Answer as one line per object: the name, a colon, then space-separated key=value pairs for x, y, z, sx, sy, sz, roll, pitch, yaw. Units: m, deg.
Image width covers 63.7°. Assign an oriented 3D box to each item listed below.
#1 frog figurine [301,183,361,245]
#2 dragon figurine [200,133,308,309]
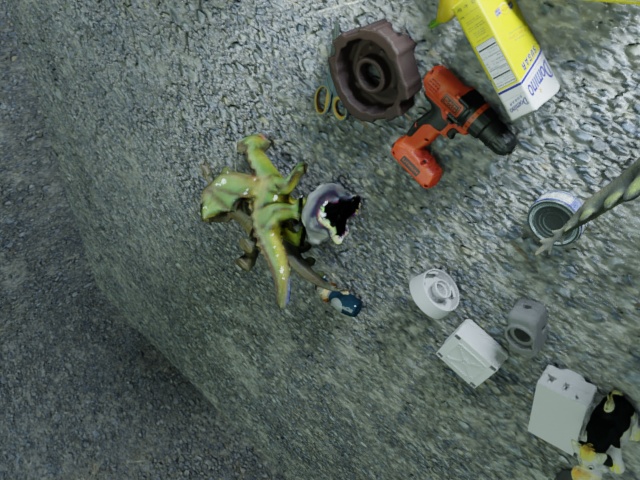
frog figurine: x=0.004 y=-0.058 z=1.154 sx=0.122 sy=0.138 sz=0.159 roll=8 pitch=-1 yaw=-27
dragon figurine: x=-0.151 y=-0.065 z=1.162 sx=0.243 sy=0.417 sz=0.120 roll=8 pitch=-20 yaw=5
